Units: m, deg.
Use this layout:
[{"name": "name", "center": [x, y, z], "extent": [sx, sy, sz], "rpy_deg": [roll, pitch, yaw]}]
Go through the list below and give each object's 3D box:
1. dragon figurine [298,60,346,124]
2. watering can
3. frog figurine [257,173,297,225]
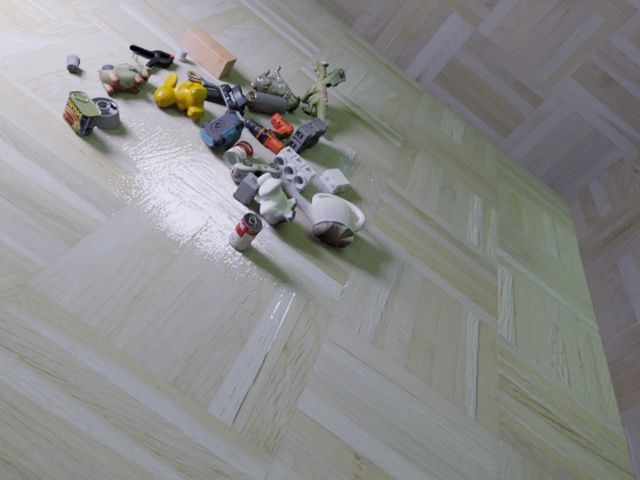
[{"name": "dragon figurine", "center": [0.027, -0.684, 2.361], "extent": [0.121, 0.239, 0.419], "rpy_deg": [16, 40, -39]}, {"name": "watering can", "center": [0.006, -0.091, 1.818], "extent": [0.347, 0.102, 0.230], "rpy_deg": [16, 40, -15]}, {"name": "frog figurine", "center": [-0.158, -0.131, 1.673], "extent": [0.157, 0.121, 0.140], "rpy_deg": [42, 50, -24]}]
